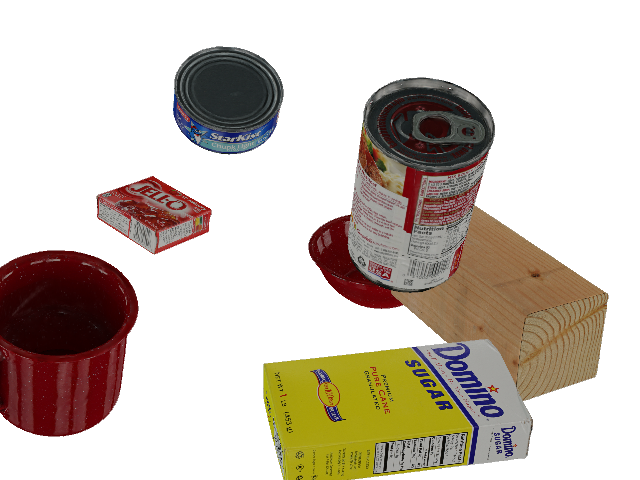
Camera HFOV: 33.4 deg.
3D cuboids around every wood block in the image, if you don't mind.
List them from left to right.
[{"bbox_3d":[0.157,0.049,0.985,0.090,0.090,0.206,-13,30,-25],"label":"wood block"}]

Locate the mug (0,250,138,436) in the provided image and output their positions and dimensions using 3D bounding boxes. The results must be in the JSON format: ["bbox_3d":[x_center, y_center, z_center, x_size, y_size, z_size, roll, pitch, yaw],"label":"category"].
[{"bbox_3d":[-0.171,0.071,0.653,0.093,0.082,0.117,37,46,25],"label":"mug"}]

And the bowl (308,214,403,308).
[{"bbox_3d":[0.067,0.029,1.198,0.162,0.055,0.162,0,31,0],"label":"bowl"}]

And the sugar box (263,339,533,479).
[{"bbox_3d":[0.052,0.121,0.764,0.176,0.048,0.093,-8,36,-9],"label":"sugar box"}]

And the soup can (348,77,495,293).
[{"bbox_3d":[0.052,-0.028,0.581,0.068,0.068,0.102,0,-41,-5],"label":"soup can"}]

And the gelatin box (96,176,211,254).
[{"bbox_3d":[-0.164,-0.027,1.046,0.089,0.030,0.073,30,36,31],"label":"gelatin box"}]

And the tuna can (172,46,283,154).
[{"bbox_3d":[-0.074,-0.110,0.845,0.086,0.086,0.034,0,-32,-11],"label":"tuna can"}]
